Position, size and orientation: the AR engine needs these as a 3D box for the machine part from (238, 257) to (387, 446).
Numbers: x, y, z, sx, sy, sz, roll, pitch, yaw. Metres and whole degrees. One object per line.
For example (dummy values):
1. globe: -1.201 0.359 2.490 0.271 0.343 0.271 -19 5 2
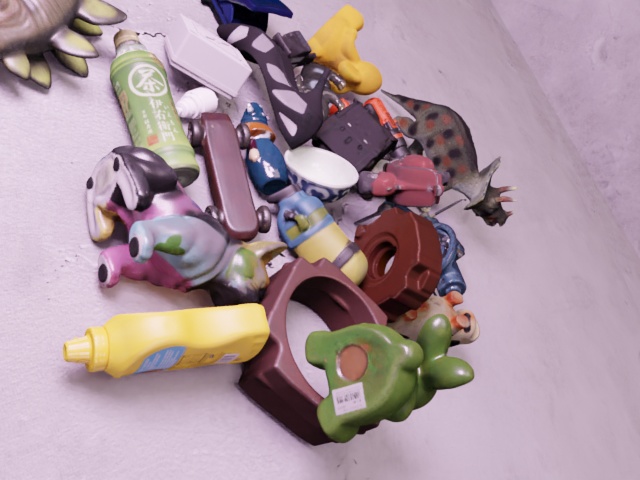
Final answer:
1. machine part: -0.002 0.139 0.692 0.201 0.087 0.201 45 39 -17

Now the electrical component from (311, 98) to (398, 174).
1. electrical component: 0.050 -0.163 0.933 0.134 0.058 0.115 -42 78 -10

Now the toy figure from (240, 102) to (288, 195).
1. toy figure: -0.092 -0.143 0.820 0.064 0.058 0.154 80 -9 -65

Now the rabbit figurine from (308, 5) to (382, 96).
1. rabbit figurine: 0.059 -0.363 1.094 0.173 0.122 0.162 45 43 -17

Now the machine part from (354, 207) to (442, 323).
1. machine part: 0.104 0.037 0.815 0.056 0.179 0.179 27 46 -32

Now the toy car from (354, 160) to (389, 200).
1. toy car: 0.143 -0.111 1.038 0.201 0.073 0.056 4 62 -46

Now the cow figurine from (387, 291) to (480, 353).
1. cow figurine: 0.182 0.137 0.883 0.195 0.127 0.085 13 53 -24

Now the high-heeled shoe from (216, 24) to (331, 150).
1. high-heeled shoe: -0.094 -0.251 0.875 0.249 0.145 0.086 29 0 19

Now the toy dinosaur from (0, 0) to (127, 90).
1. toy dinosaur: -0.340 -0.310 0.642 0.198 0.105 0.471 32 53 -40

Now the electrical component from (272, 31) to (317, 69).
1. electrical component: -0.055 -0.345 0.993 0.047 0.075 0.119 56 41 -2

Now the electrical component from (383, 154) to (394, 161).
1. electrical component: 0.107 -0.146 1.033 0.094 0.063 0.021 7 59 -43

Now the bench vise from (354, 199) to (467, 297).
1. bench vise: 0.185 -0.009 0.980 0.240 0.129 0.224 36 39 -30

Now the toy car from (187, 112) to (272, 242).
1. toy car: -0.129 -0.087 0.744 0.089 0.053 0.202 -6 66 -29

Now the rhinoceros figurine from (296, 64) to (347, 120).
1. rhinoceros figurine: -0.015 -0.259 0.975 0.112 0.073 0.190 39 40 -23

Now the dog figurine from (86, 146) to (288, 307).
1. dog figurine: -0.145 -0.005 0.629 0.219 0.108 0.191 10 54 -49

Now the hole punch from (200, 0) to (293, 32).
1. hole punch: -0.125 -0.411 0.957 0.142 0.092 0.116 -20 75 -48

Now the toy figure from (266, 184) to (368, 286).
1. toy figure: -0.003 -0.001 0.788 0.082 0.089 0.180 -31 90 -45

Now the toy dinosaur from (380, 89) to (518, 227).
1. toy dinosaur: 0.266 -0.199 1.142 0.131 0.192 0.405 -12 75 -53

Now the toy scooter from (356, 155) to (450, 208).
1. toy scooter: 0.158 -0.096 0.886 0.184 0.135 0.075 -22 117 -50

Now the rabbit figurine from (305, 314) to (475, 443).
1. rabbit figurine: 0.086 0.145 0.614 0.170 0.159 0.121 30 33 -52
